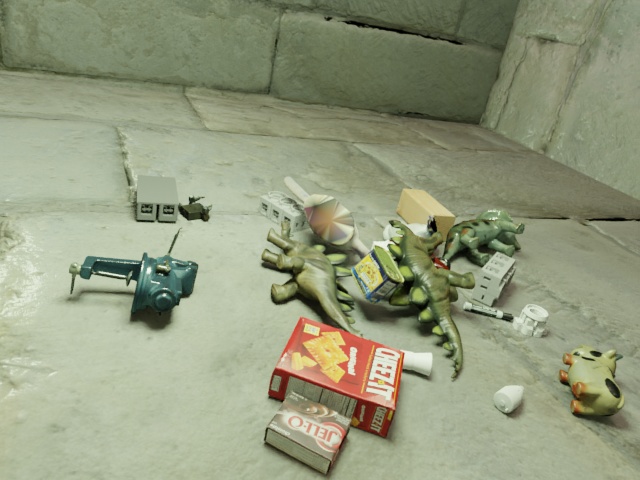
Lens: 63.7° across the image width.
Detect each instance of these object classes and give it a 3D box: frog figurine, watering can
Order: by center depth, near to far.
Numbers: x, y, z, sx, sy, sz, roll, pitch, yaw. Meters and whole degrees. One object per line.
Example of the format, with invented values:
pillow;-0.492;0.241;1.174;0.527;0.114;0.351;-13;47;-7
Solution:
watering can;0.004;-0.070;1.385;0.350;0.104;0.223;43;0;13
frog figurine;0.267;-0.007;1.522;0.158;0.121;0.140;-18;25;22
